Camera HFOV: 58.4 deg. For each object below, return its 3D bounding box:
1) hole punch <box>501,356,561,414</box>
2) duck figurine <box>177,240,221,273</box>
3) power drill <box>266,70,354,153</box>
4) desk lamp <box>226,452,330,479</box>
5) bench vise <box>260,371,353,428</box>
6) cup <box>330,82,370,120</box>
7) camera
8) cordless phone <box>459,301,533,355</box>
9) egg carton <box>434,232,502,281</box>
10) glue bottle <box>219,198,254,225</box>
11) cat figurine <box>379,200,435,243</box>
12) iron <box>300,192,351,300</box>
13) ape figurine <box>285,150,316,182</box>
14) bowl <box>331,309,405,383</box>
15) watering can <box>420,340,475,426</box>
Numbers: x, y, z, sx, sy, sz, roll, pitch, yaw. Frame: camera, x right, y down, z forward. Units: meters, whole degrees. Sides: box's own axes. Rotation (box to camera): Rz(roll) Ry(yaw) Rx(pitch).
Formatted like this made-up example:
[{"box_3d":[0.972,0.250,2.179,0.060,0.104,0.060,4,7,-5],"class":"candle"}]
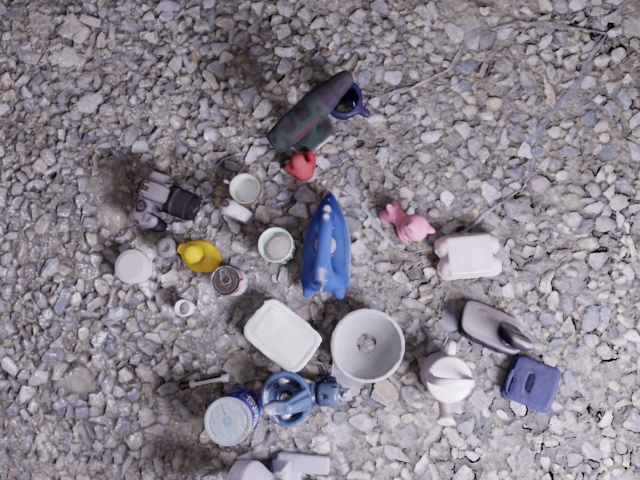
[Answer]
[{"box_3d":[0.468,0.321,1.277,0.101,0.091,0.109,19,85,5],"class":"hole punch"},{"box_3d":[-0.288,0.037,1.353,0.104,0.086,0.077,24,86,6],"class":"duck figurine"},{"box_3d":[-0.016,-0.278,1.309,0.229,0.208,0.075,-40,83,-1],"class":"power drill"},{"box_3d":[-0.087,0.526,1.226,0.203,0.213,0.118,3,84,4],"class":"desk lamp"},{"box_3d":[-0.041,0.334,1.241,0.207,0.220,0.121,-22,83,1],"class":"bench vise"},{"box_3d":[0.068,-0.317,1.365,0.117,0.095,0.092,31,87,6],"class":"cup"},{"box_3d":[-0.365,-0.083,1.363,0.136,0.101,0.143,21,86,5],"class":"camera"},{"box_3d":[0.384,0.195,1.248,0.147,0.185,0.094,21,86,6],"class":"cordless phone"},{"box_3d":[0.342,0.036,1.325,0.150,0.069,0.107,-7,84,3],"class":"egg carton"},{"box_3d":[-0.202,-0.072,1.316,0.078,0.173,0.037,23,86,6],"class":"glue bottle"},{"box_3d":[0.198,-0.041,1.317,0.127,0.118,0.067,42,88,7],"class":"cat figurine"},{"box_3d":[0.012,0.005,1.311,0.118,0.141,0.258,2,84,4],"class":"iron"},{"box_3d":[-0.047,-0.181,1.359,0.078,0.092,0.076,-11,83,2],"class":"ape figurine"},{"box_3d":[0.109,0.240,1.315,0.167,0.075,0.167,0,84,3],"class":"bowl"},{"box_3d":[0.279,0.308,1.238,0.101,0.194,0.173,-16,83,2],"class":"watering can"}]
